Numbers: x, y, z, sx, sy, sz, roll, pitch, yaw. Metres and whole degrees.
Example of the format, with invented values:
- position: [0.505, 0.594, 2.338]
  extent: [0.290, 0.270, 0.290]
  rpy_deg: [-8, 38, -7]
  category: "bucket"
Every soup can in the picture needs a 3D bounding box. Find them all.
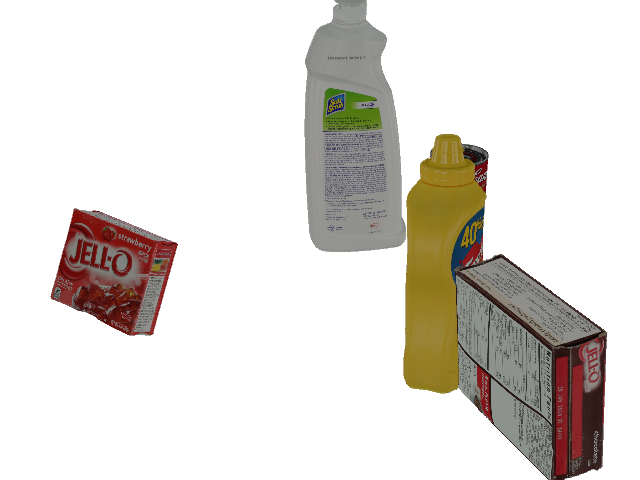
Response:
- position: [0.161, -0.055, 1.262]
  extent: [0.068, 0.102, 0.068]
  rpy_deg: [0, 25, 0]
  category: "soup can"

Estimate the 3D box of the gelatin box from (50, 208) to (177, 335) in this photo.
- position: [-0.157, 0.023, 0.802]
  extent: [0.089, 0.073, 0.030]
  rpy_deg: [21, 8, 30]
  category: "gelatin box"

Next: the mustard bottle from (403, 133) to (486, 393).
- position: [0.096, 0.013, 0.821]
  extent: [0.058, 0.192, 0.096]
  rpy_deg: [8, 21, 25]
  category: "mustard bottle"

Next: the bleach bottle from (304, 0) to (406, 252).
- position: [0.036, -0.112, 1.034]
  extent: [0.102, 0.251, 0.068]
  rpy_deg: [-5, 31, -8]
  category: "bleach bottle"

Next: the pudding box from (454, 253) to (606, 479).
- position: [0.120, 0.071, 0.621]
  extent: [0.039, 0.090, 0.114]
  rpy_deg: [-14, 27, -20]
  category: "pudding box"
